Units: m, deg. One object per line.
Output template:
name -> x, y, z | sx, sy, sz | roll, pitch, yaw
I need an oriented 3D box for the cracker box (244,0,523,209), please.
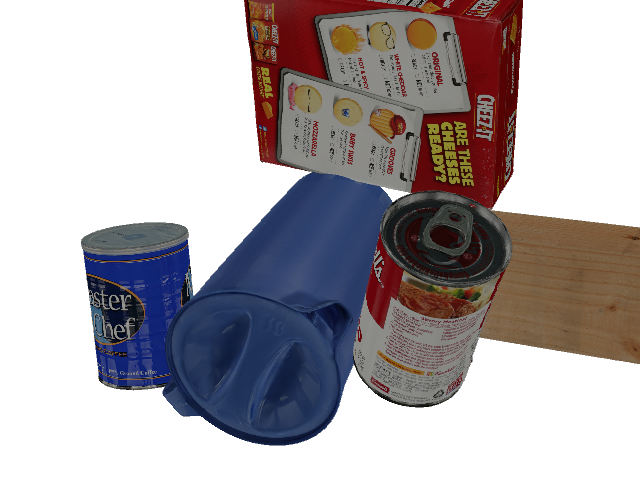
cracker box -> 0.051, -0.128, 0.867 | 0.214, 0.164, 0.072 | 13, 38, 22

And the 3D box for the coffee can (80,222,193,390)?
coffee can -> -0.174, 0.062, 1.042 | 0.103, 0.140, 0.103 | -4, 14, 1

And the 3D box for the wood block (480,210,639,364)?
wood block -> 0.204, 0.035, 0.888 | 0.206, 0.090, 0.090 | 8, 19, 26

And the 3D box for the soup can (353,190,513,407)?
soup can -> 0.057, 0.033, 0.572 | 0.068, 0.102, 0.068 | 5, 44, -5

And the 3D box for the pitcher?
pitcher -> -0.023, 0.043, 0.850 | 0.149, 0.145, 0.242 | 12, 31, 13
